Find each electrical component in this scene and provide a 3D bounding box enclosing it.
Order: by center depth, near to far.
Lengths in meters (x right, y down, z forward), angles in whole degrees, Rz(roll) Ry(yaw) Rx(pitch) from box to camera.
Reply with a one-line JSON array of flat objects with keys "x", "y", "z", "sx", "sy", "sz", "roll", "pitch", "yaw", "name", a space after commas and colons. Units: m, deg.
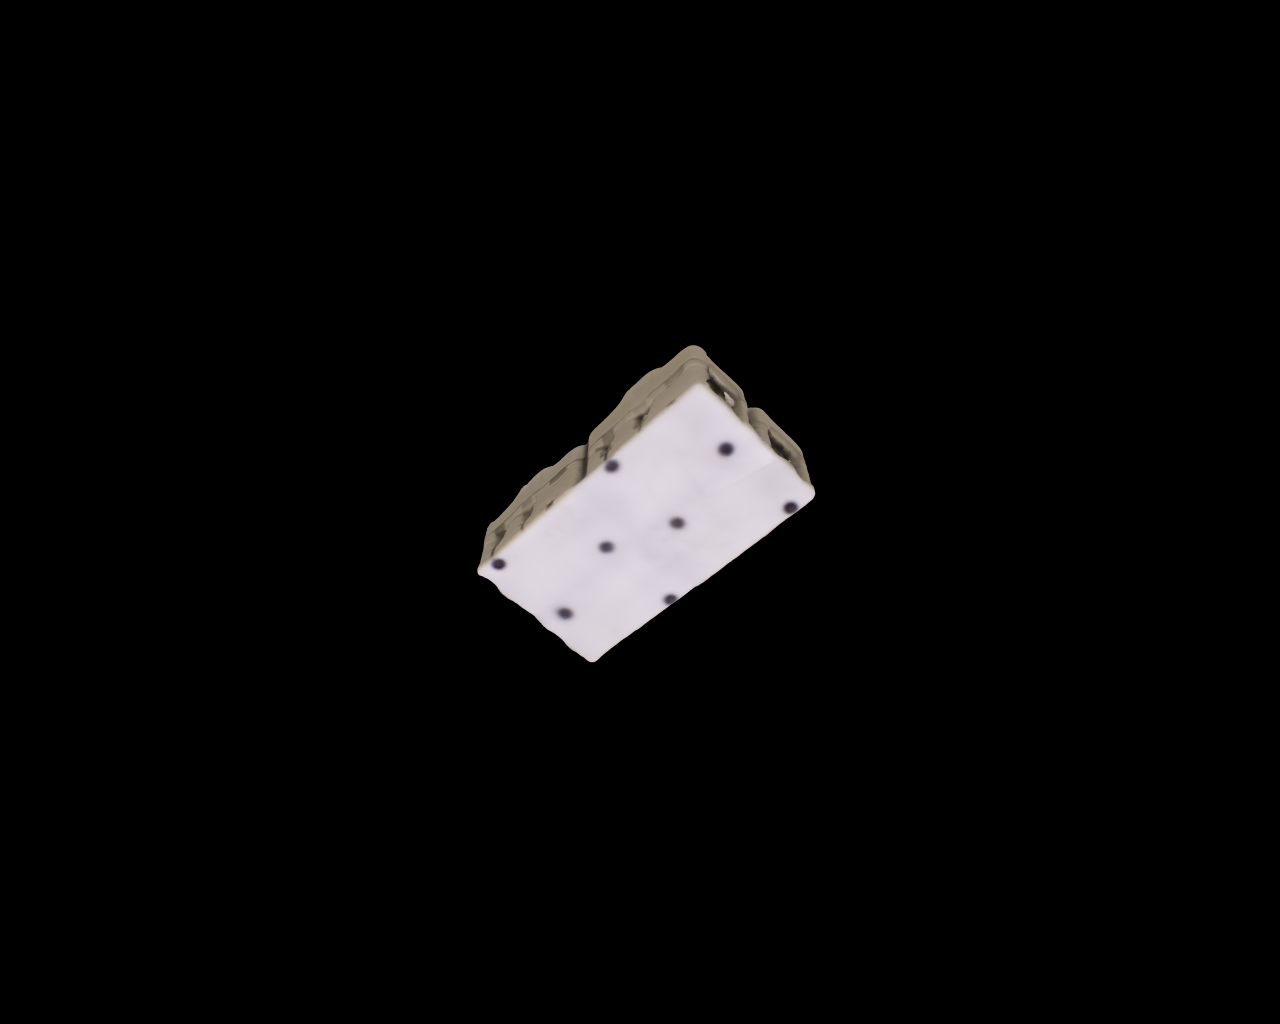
[{"x": 0.001, "y": -0.003, "z": 0.650, "sx": 0.186, "sy": 0.105, "sz": 0.060, "roll": -39, "pitch": 24, "yaw": 22, "name": "electrical component"}]
